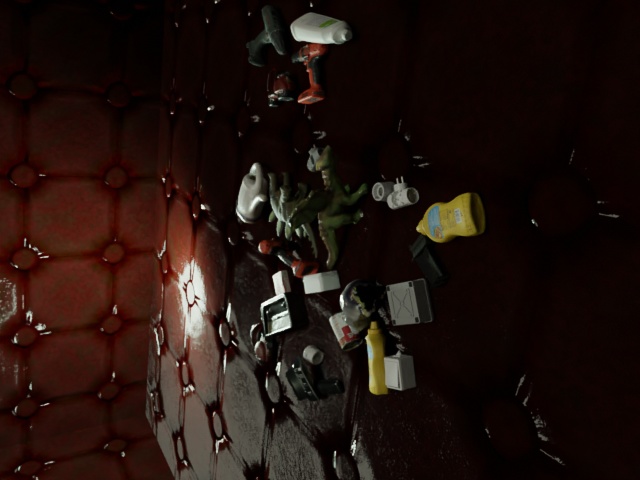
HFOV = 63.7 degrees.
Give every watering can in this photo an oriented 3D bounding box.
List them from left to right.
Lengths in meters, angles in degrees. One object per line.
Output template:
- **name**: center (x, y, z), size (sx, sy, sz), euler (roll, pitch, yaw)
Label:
- **watering can**: center (-0.255, -0.162, 1.987), size (0.355, 0.104, 0.220), euler (-109, 32, -58)

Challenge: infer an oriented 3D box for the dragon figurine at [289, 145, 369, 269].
- **dragon figurine**: center (0.005, -0.076, 1.510), size (0.124, 0.243, 0.404), euler (36, 119, 44)

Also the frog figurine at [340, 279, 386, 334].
- **frog figurine**: center (0.106, 0.192, 1.480), size (0.156, 0.122, 0.141), euler (120, 168, -52)
